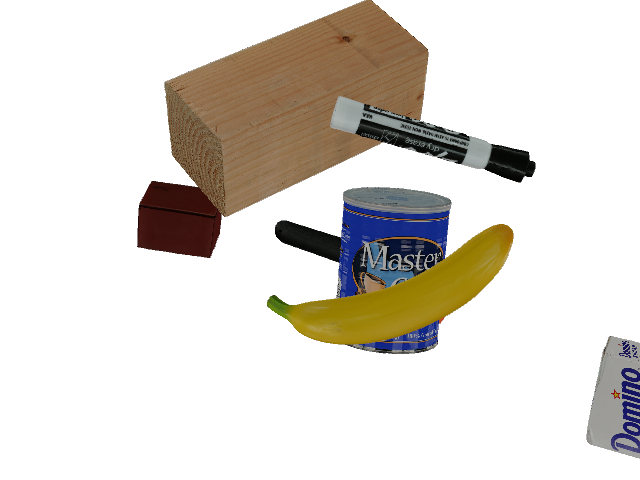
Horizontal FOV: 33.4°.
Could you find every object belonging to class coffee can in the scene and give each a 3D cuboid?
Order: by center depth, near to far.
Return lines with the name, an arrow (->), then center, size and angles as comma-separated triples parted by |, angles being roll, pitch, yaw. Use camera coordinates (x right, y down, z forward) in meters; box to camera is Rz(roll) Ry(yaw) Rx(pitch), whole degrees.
coffee can -> 0.068, 0.026, 1.021 | 0.103, 0.140, 0.103 | 4, 12, -1

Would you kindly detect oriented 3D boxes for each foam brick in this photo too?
foam brick -> -0.141, -0.022, 1.078 | 0.078, 0.051, 0.053 | 9, 32, 3

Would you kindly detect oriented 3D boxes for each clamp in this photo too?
clamp -> 0.059, 0.021, 1.214 | 0.164, 0.036, 0.210 | -17, 50, -37

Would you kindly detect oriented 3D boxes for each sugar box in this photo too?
sugar box -> 0.319, 0.149, 0.894 | 0.176, 0.093, 0.048 | 12, 24, 18

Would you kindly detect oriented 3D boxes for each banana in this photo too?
banana -> 0.062, 0.037, 0.793 | 0.197, 0.070, 0.037 | -16, -35, -8

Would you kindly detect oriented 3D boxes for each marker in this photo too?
marker -> 0.066, -0.057, 0.615 | 0.121, 0.020, 0.020 | 16, -1, -4

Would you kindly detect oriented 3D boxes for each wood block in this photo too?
wood block -> -0.019, -0.116, 0.910 | 0.205, 0.090, 0.091 | -27, 55, -23
